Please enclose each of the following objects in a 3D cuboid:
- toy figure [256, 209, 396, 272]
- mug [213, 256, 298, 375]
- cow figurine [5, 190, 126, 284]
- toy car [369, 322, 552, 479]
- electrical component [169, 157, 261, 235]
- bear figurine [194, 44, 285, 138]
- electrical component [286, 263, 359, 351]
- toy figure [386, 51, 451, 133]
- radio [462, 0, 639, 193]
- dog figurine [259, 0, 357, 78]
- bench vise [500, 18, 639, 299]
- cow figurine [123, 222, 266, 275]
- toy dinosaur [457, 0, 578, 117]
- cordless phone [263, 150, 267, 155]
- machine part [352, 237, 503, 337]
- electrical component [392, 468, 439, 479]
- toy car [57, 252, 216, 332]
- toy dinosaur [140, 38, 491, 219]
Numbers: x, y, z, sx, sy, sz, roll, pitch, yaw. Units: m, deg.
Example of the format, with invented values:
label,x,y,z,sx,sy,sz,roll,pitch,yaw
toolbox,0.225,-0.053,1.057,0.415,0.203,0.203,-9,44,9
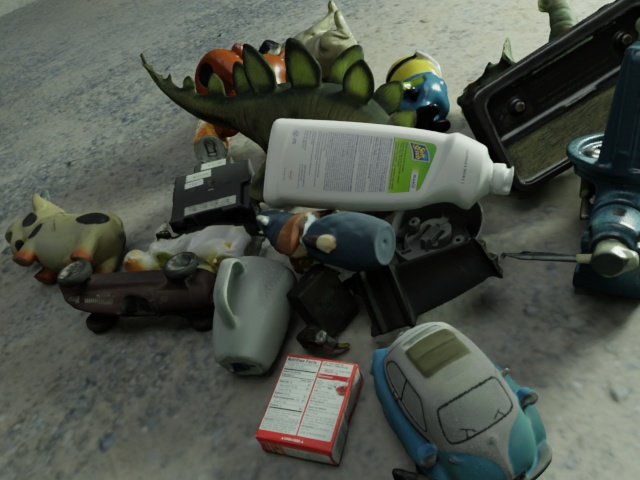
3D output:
label,x,y,z,sx,sy,sz,roll,pitch,yaw
toy figure,-0.002,-0.003,0.538,0.155,0.064,0.058,7,73,36
mug,-0.072,0.075,0.544,0.081,0.109,0.107,-5,55,16
cow figurine,-0.356,-0.006,0.744,0.195,0.085,0.127,0,50,22
toy car,0.104,0.119,0.431,0.109,0.102,0.162,-25,43,-10
electrical component,-0.141,-0.058,0.745,0.115,0.058,0.134,-11,41,4
bear figurine,-0.106,-0.250,0.888,0.196,0.120,0.132,-12,58,-51
electrical component,0.014,0.065,0.551,0.102,0.078,0.045,-39,21,-31
toy figure,0.146,-0.221,0.808,0.089,0.082,0.180,-6,44,9
radio,0.288,-0.166,0.614,0.230,0.131,0.073,-32,7,6
dog figurine,-0.024,-0.323,0.983,0.191,0.121,0.172,-28,37,9
bench vise,0.283,-0.076,0.495,0.129,0.240,0.223,20,37,39
cow figurine,-0.155,0.013,0.663,0.168,0.068,0.098,1,39,16
toy dinosaur,0.387,-0.216,0.700,0.405,0.131,0.192,9,64,17
cordless phone,-0.011,-0.206,0.864,0.147,0.088,0.184,-1,32,20
machine part,0.104,0.038,0.522,0.139,0.039,0.084,-21,67,10
electrical component,0.054,0.223,0.353,0.048,0.074,0.119,6,41,28
toy car,-0.208,0.064,0.608,0.202,0.089,0.053,-4,39,13
toy dinosaur,-0.027,-0.146,0.674,0.472,0.198,0.105,10,20,16
